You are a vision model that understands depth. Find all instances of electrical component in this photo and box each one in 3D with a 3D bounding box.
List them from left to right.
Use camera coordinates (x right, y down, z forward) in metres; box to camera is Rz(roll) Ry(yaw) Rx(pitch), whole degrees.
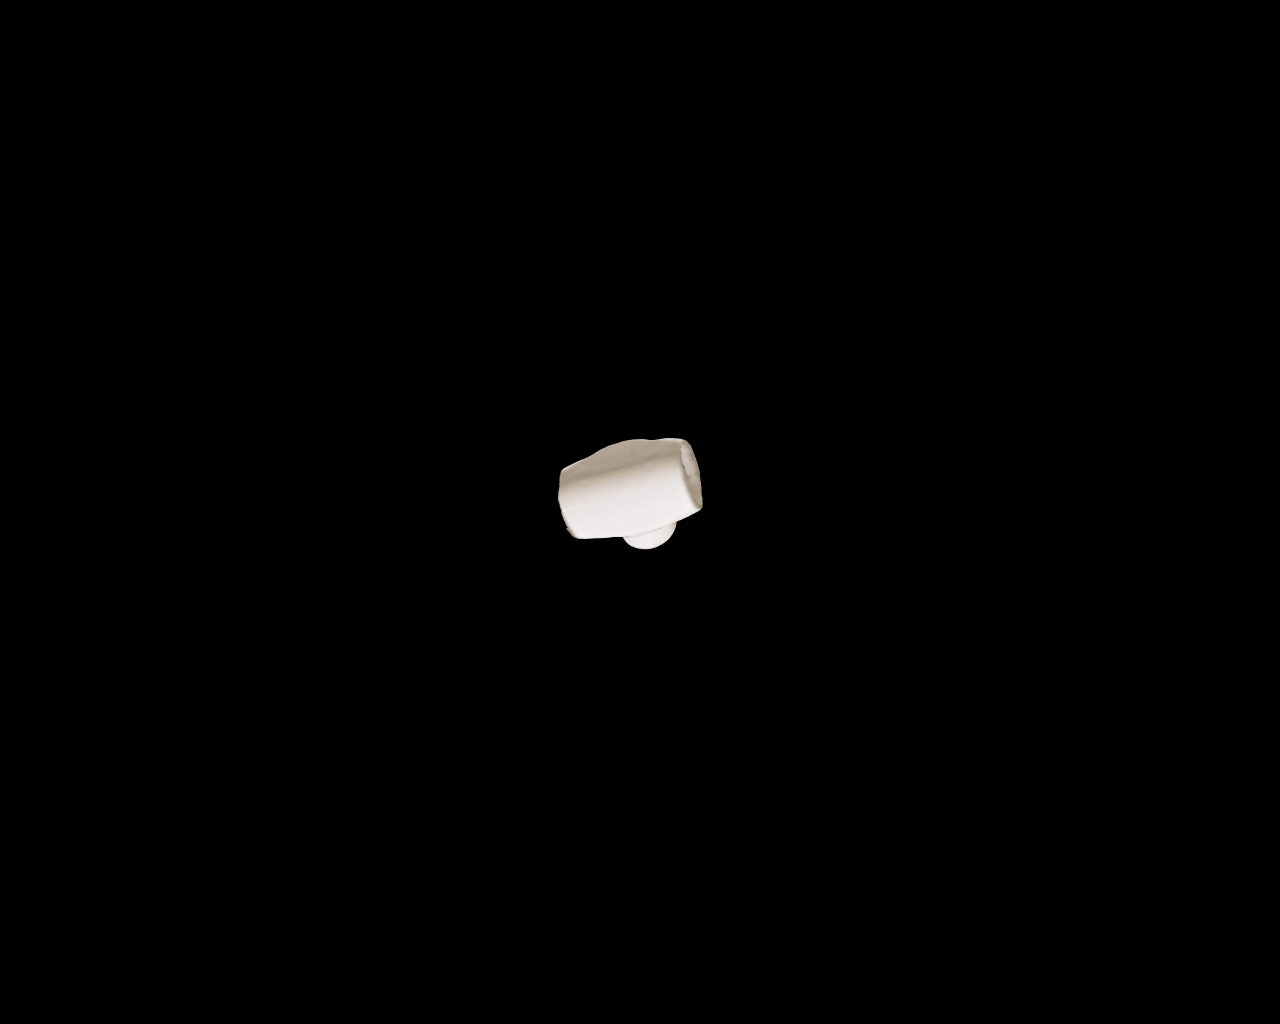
[{"bbox_3d":[0.001,-0.003,0.650,0.077,0.044,0.079,-14,-43,15],"label":"electrical component"}]
